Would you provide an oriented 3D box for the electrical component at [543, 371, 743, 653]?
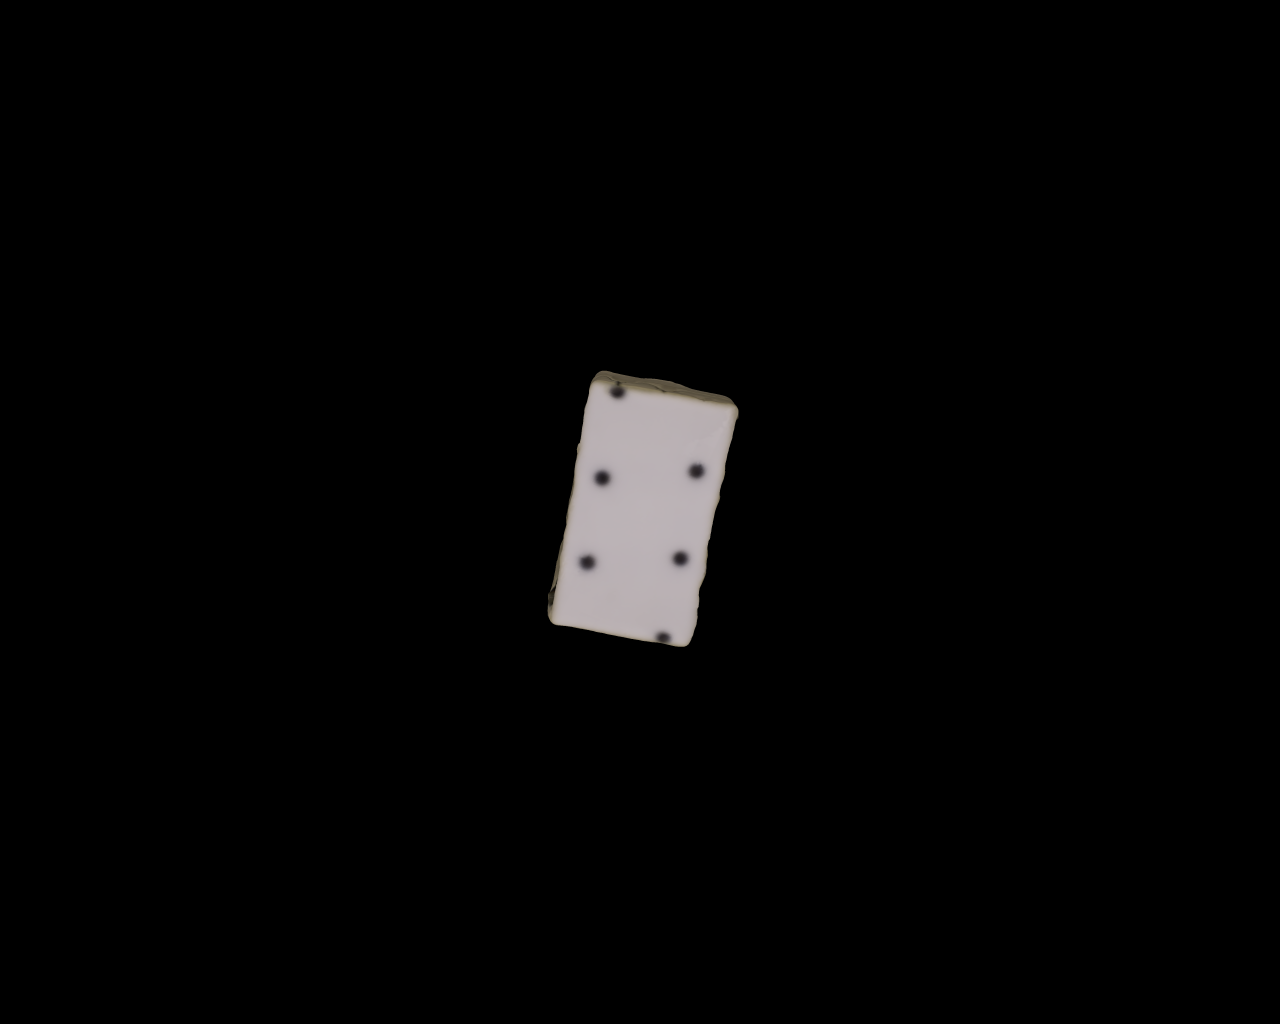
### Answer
[{"bbox_3d":[0.001,-0.003,0.650,0.089,0.150,0.062,11,11,-2],"label":"electrical component"}]
